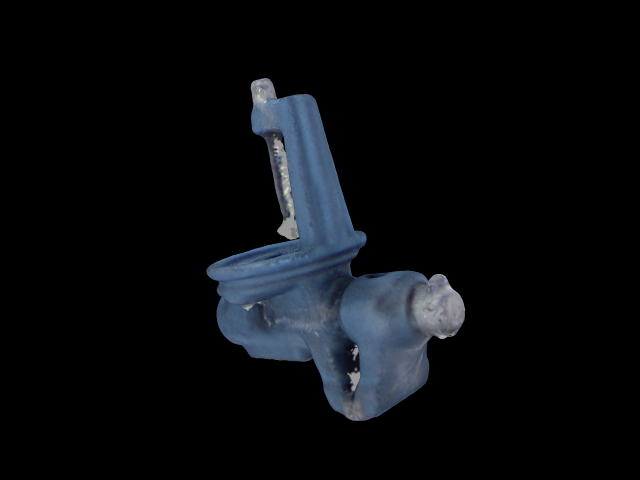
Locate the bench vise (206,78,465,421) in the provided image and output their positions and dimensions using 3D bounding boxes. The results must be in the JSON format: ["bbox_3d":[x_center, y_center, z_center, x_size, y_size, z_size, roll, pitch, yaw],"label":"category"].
[{"bbox_3d":[0.009,-0.002,0.410,0.206,0.220,0.122,7,18,23],"label":"bench vise"}]
